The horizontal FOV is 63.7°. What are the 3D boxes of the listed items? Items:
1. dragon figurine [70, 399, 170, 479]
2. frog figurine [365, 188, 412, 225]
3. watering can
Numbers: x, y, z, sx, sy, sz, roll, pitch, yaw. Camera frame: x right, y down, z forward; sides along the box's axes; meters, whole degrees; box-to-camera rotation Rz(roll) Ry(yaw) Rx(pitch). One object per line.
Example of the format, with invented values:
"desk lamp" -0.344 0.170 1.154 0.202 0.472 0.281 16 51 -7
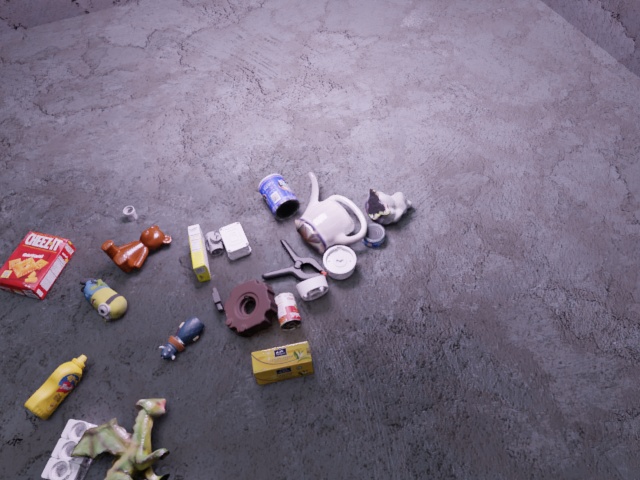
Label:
"dragon figurine" -0.539 0.591 1.335 0.245 0.119 0.417 30 59 22
"frog figurine" 0.244 -0.120 1.843 0.160 0.120 0.139 -5 34 -46
"watering can" 0.006 -0.091 1.814 0.227 0.101 0.352 -35 60 -20
